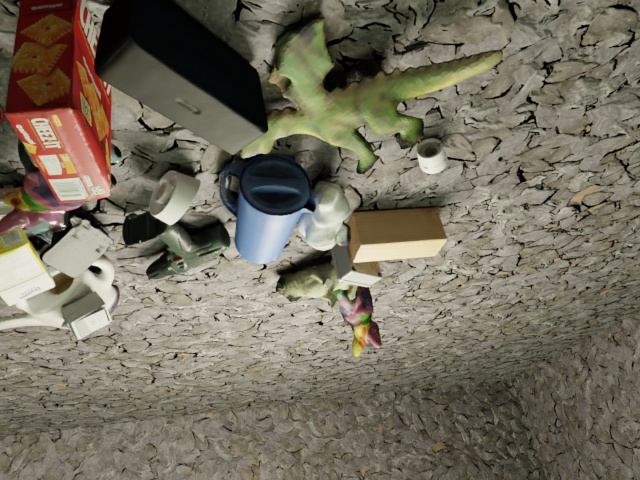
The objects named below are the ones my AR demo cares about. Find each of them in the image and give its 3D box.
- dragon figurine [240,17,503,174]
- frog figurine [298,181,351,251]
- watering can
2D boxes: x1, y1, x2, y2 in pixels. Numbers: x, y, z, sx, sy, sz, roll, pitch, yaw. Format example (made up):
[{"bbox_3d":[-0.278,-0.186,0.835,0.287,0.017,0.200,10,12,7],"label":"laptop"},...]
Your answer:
[{"bbox_3d":[0.039,-0.230,0.779,0.405,0.125,0.240,-32,-44,29],"label":"dragon figurine"},{"bbox_3d":[0.003,-0.052,1.025,0.123,0.138,0.158,13,-5,16],"label":"frog figurine"},{"bbox_3d":[-0.614,0.153,1.182,0.348,0.106,0.220,-33,-33,-1],"label":"watering can"}]
